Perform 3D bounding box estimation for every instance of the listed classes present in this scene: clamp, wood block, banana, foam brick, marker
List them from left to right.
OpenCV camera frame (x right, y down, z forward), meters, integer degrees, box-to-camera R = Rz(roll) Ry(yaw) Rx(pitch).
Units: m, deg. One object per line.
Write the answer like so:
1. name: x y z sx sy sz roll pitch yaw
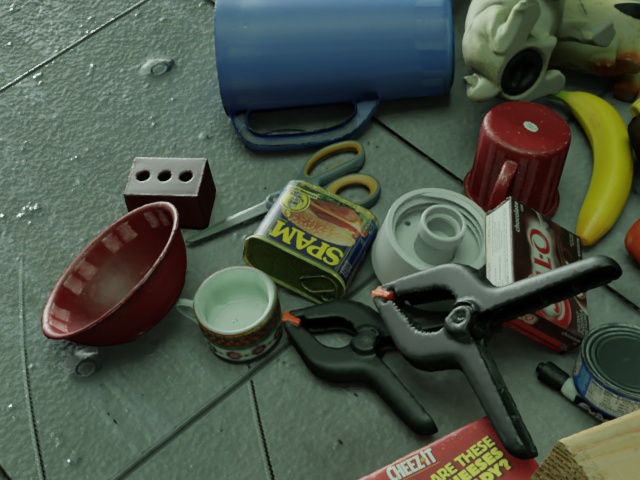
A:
1. foam brick: -0.147 -0.047 1.054 0.078 0.051 0.053 1 52 10
2. clamp: 0.044 0.103 0.916 0.172 0.039 0.120 6 48 18
3. clamp: 0.119 0.078 0.841 0.210 0.036 0.164 7 66 44
4. banana: 0.266 -0.077 1.022 0.070 0.037 0.198 -16 49 18
5. marker: 0.228 0.136 0.870 0.121 0.020 0.020 35 65 30
6. wood block: 0.244 0.172 0.742 0.205 0.091 0.090 -11 49 -34

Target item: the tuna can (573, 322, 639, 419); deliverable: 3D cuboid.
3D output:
1. tuna can: 0.250 0.108 0.864 0.086 0.034 0.086 5 39 -4

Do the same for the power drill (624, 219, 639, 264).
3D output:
1. power drill: 0.388 0.011 0.917 0.187 0.057 0.185 -30 54 -14

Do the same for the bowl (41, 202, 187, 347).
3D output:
1. bowl: -0.174 0.042 0.962 0.162 0.055 0.162 -31 29 19

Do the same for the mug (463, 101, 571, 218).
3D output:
1. mug: 0.179 -0.067 0.982 0.093 0.081 0.117 22 47 17

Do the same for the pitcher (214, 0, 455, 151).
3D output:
1. pitcher: 0.015 -0.188 1.101 0.243 0.149 0.145 -2 36 4

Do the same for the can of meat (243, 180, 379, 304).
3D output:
1. can of meat: -0.006 0.001 0.982 0.102 0.057 0.083 26 56 9

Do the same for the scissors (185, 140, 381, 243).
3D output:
1. scissors: -0.025 -0.030 1.043 0.201 0.016 0.096 -37 56 -18

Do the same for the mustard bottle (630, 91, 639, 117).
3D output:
1. mustard bottle: 0.388 -0.166 1.055 0.191 0.058 0.096 -28 54 -12

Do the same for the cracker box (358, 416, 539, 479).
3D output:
1. cracker box: 0.116 0.253 0.766 0.164 0.072 0.214 -24 52 -11

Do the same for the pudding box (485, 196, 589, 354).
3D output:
1. pudding box: 0.185 0.031 0.916 0.039 0.090 0.113 -37 37 40
